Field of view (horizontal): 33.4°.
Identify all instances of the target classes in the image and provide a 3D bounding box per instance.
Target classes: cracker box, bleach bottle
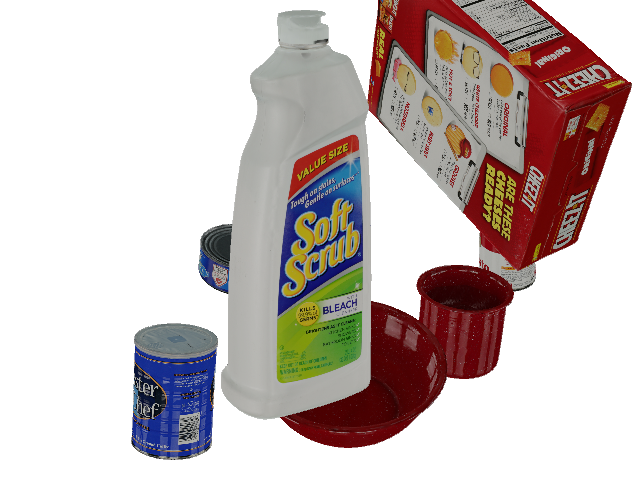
[{"bbox_3d":[0.125,-0.110,0.816,0.072,0.164,0.214,-24,54,-23],"label":"cracker box"},{"bbox_3d":[-0.017,-0.018,0.682,0.102,0.251,0.068,-12,22,-29],"label":"bleach bottle"}]

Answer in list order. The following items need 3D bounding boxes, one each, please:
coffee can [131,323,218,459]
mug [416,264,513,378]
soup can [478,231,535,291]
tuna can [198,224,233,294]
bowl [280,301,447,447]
[{"bbox_3d":[-0.182,0.186,1.329,0.103,0.140,0.103,4,16,-1],"label":"coffee can"},{"bbox_3d":[0.134,0.075,1.049,0.093,0.081,0.117,-3,28,-11],"label":"mug"},{"bbox_3d":[0.217,-0.001,1.225,0.068,0.102,0.068,-3,30,1],"label":"soup can"},{"bbox_3d":[-0.076,0.019,1.038,0.086,0.034,0.086,7,29,-4],"label":"tuna can"},{"bbox_3d":[0.022,0.118,0.877,0.162,0.055,0.162,0,35,0],"label":"bowl"}]
